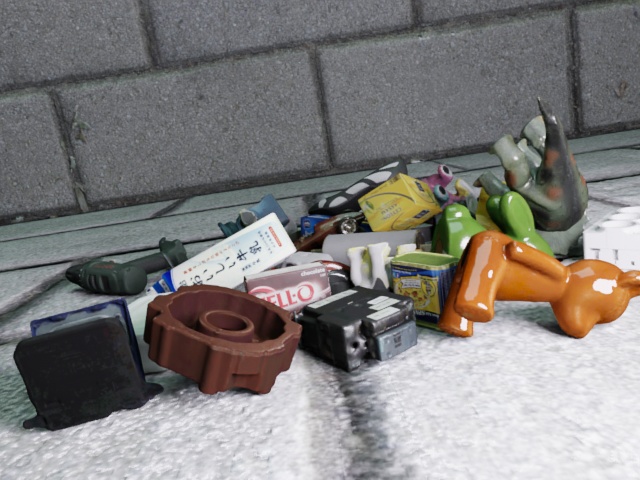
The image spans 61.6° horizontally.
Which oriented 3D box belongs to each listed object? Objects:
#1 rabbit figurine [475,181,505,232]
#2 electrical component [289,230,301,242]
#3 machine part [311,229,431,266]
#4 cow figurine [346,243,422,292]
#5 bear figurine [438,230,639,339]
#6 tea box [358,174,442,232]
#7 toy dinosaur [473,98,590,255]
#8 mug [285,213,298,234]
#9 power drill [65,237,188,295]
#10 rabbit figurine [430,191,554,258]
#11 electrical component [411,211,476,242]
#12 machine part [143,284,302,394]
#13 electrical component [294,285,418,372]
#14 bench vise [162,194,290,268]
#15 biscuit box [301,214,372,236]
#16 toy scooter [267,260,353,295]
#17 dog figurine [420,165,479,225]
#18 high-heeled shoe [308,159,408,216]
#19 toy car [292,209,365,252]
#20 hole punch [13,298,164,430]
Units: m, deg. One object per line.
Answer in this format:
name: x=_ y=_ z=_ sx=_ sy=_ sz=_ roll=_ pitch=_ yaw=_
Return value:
rabbit figurine: x=0.397 y=-0.048 z=1.052 sx=0.173 sy=0.121 sz=0.162 roll=13 pitch=11 yaw=25
electrical component: x=-0.064 y=0.012 z=1.196 sx=0.078 sy=0.045 sz=0.102 roll=-30 pitch=-1 yaw=28
machine part: x=0.094 y=0.024 z=0.938 sx=0.243 sy=0.079 sz=0.079 roll=-4 pitch=13 yaw=26
cow figurine: x=0.109 y=0.053 z=0.796 sx=0.068 sy=0.098 sz=0.167 roll=-10 pitch=-9 yaw=38
bear figurine: x=0.250 y=0.067 z=0.607 sx=0.196 sy=0.132 sz=0.120 roll=22 pitch=-21 yaw=6
tea box: x=0.153 y=-0.063 z=1.004 sx=0.098 sy=0.068 sz=0.169 roll=-32 pitch=-16 yaw=25
toy dinosaur: x=0.341 y=-0.072 z=0.808 sx=0.131 sy=0.192 sz=0.404 roll=-43 pitch=-13 yaw=9
mug: x=-0.124 y=-0.012 z=1.283 sx=0.109 sy=0.080 sz=0.107 roll=-25 pitch=8 yaw=-39
power drill: x=-0.405 y=0.054 z=1.151 sx=0.232 sy=0.085 sz=0.207 roll=5 pitch=14 yaw=43
rabbit figurine: x=0.253 y=0.012 z=0.776 sx=0.170 sy=0.159 sz=0.121 roll=6 pitch=1 yaw=-4
electrical component: x=0.235 y=-0.013 z=1.019 sx=0.119 sy=0.074 sz=0.048 roll=-3 pitch=12 yaw=5
machine part: x=-0.110 y=0.108 z=0.617 sx=0.179 sy=0.056 sz=0.179 roll=15 pitch=14 yaw=-4
electrical component: x=0.049 y=0.104 z=0.647 sx=0.115 sy=0.058 sz=0.134 roll=-18 pitch=16 yaw=-31
bench vise: x=-0.171 y=0.016 z=1.030 sx=0.241 sy=0.129 sz=0.223 roll=-34 pitch=3 yaw=-8
biscuit box: x=0.054 y=-0.015 z=1.128 sx=0.203 sy=0.059 sz=0.063 roll=7 pitch=13 yaw=33
toy scooter: x=-0.034 y=0.072 z=0.822 sx=0.184 sy=0.075 sz=0.135 roll=-14 pitch=11 yaw=-4
dog figurine: x=0.224 y=-0.064 z=1.201 sx=0.219 sy=0.191 sz=0.108 roll=-30 pitch=33 yaw=45
high-heeled shoe: x=0.078 y=-0.111 z=1.188 sx=0.249 sy=0.145 sz=0.086 roll=4 pitch=-25 yaw=44
toy car: x=-0.002 y=-0.003 z=1.046 sx=0.202 sy=0.053 sz=0.089 roll=-33 pitch=8 yaw=12
hole punch: x=-0.255 y=0.131 z=0.588 sx=0.142 sy=0.115 sz=0.092 roll=-14 pitch=20 yaw=-16
